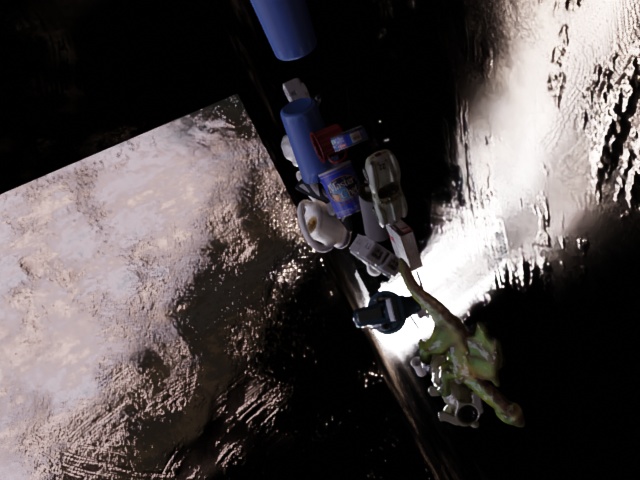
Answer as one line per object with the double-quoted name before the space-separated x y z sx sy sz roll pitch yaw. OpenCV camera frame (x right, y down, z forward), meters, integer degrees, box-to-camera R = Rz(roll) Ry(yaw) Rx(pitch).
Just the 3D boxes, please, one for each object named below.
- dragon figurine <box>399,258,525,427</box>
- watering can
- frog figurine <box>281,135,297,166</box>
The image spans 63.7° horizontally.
"dragon figurine" 0.304 0.210 1.087 0.411 0.123 0.240 63 156 3
"watering can" 0.006 -0.096 1.912 0.222 0.102 0.356 22 -135 -36
"frog figurine" -0.083 -0.339 1.939 0.163 0.123 0.134 -104 13 -59
